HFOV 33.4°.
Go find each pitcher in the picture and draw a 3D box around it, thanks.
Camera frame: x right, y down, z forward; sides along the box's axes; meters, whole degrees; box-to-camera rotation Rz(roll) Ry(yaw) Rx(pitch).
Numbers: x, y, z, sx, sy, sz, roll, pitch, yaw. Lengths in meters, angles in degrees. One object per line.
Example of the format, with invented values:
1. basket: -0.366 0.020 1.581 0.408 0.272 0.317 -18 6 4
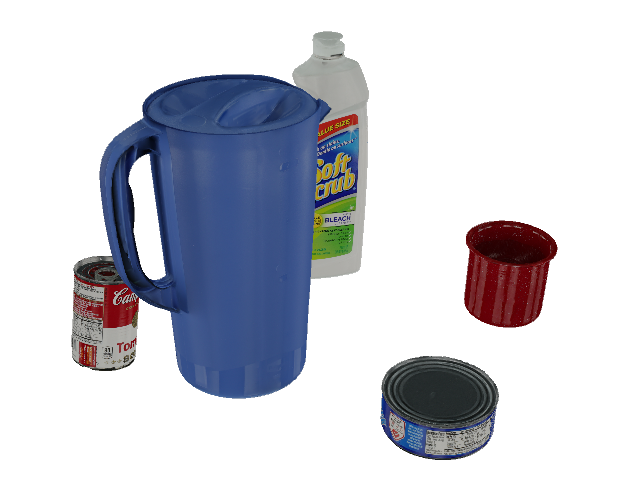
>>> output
1. pitcher: -0.075 0.001 0.837 0.149 0.243 0.145 5 27 10

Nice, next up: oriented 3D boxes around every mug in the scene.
1. mug: 0.190 0.031 1.117 0.093 0.081 0.117 -5 31 -12

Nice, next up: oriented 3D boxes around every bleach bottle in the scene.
1. bleach bottle: -0.003 -0.085 1.083 0.102 0.251 0.068 -5 27 -12

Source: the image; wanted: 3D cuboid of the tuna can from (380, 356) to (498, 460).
1. tuna can: 0.087 0.123 0.790 0.086 0.034 0.086 1 29 -1

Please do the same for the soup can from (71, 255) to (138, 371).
1. soup can: -0.223 0.076 1.105 0.068 0.102 0.068 6 20 -2
